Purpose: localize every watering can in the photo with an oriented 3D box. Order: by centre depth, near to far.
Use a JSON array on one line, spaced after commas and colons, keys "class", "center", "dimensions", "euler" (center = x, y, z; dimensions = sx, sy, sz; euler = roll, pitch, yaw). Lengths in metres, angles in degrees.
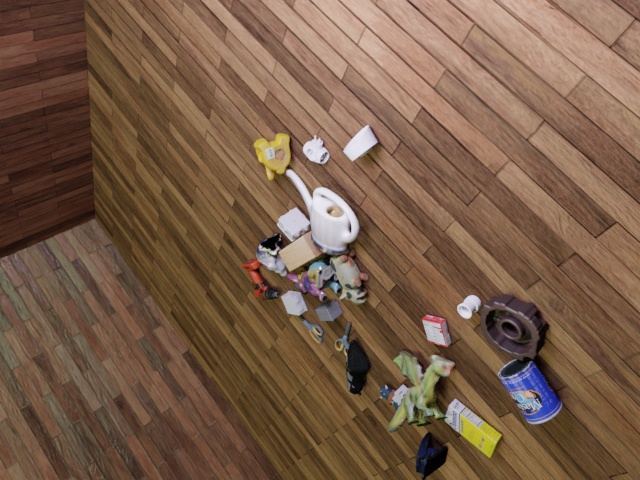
[{"class": "watering can", "center": [0.005, -0.086, 1.712], "dimensions": [0.352, 0.105, 0.219], "euler": [37, 140, 36]}]

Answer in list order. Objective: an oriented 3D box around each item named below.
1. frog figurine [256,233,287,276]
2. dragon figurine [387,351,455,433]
[{"class": "frog figurine", "center": [-0.188, 0.072, 2.062], "dimensions": [0.140, 0.123, 0.155], "euler": [-109, 7, -49]}, {"class": "dragon figurine", "center": [0.312, 0.498, 1.738], "dimensions": [0.403, 0.122, 0.247], "euler": [-42, 51, 47]}]
